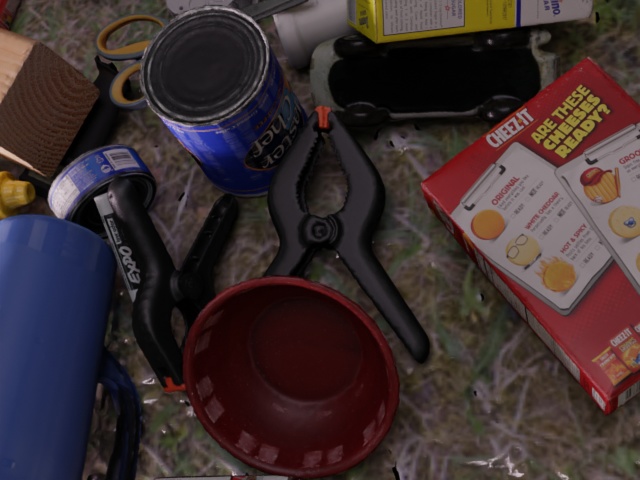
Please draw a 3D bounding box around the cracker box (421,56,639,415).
[{"bbox_3d":[0.205,-0.004,0.787,0.164,0.072,0.214,-37,65,-3],"label":"cracker box"}]

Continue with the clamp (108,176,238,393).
[{"bbox_3d":[-0.106,0.032,0.851,0.039,0.120,0.171,-11,85,52],"label":"clamp"}]

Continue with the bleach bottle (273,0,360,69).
[{"bbox_3d":[0.079,-0.234,0.909,0.251,0.068,0.102,-18,68,4],"label":"bleach bottle"}]

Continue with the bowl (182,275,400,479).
[{"bbox_3d":[-0.017,0.093,0.790,0.162,0.055,0.162,4,110,12],"label":"bowl"}]

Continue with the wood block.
[{"bbox_3d":[-0.306,-0.139,0.930,0.206,0.090,0.091,23,81,32],"label":"wood block"}]

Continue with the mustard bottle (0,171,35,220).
[{"bbox_3d":[-0.337,-0.032,0.931,0.192,0.058,0.096,-5,72,16],"label":"mustard bottle"}]

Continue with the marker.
[{"bbox_3d":[-0.151,0.020,0.851,0.020,0.020,0.121,-17,99,7],"label":"marker"}]

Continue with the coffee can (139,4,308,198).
[{"bbox_3d":[-0.071,-0.107,0.854,0.103,0.140,0.103,-5,69,12],"label":"coffee can"}]

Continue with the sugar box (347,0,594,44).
[{"bbox_3d":[0.115,-0.191,0.839,0.176,0.048,0.093,-6,23,-10],"label":"sugar box"}]

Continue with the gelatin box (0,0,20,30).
[{"bbox_3d":[-0.333,-0.236,1.028,0.089,0.030,0.073,12,75,18],"label":"gelatin box"}]

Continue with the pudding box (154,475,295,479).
[{"bbox_3d":[-0.072,0.220,0.779,0.113,0.039,0.090,-5,53,14],"label":"pudding box"}]

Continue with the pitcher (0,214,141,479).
[{"bbox_3d":[-0.220,0.110,0.814,0.145,0.149,0.242,-2,58,15],"label":"pitcher"}]

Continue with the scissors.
[{"bbox_3d":[-0.102,-0.157,0.892,0.202,0.016,0.096,1,78,23],"label":"scissors"}]

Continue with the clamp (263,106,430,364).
[{"bbox_3d":[-0.006,0.001,0.842,0.165,0.036,0.210,-8,80,12],"label":"clamp"}]

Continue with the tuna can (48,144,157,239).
[{"bbox_3d":[-0.179,-0.038,0.886,0.086,0.086,0.034,-37,68,-2],"label":"tuna can"}]
